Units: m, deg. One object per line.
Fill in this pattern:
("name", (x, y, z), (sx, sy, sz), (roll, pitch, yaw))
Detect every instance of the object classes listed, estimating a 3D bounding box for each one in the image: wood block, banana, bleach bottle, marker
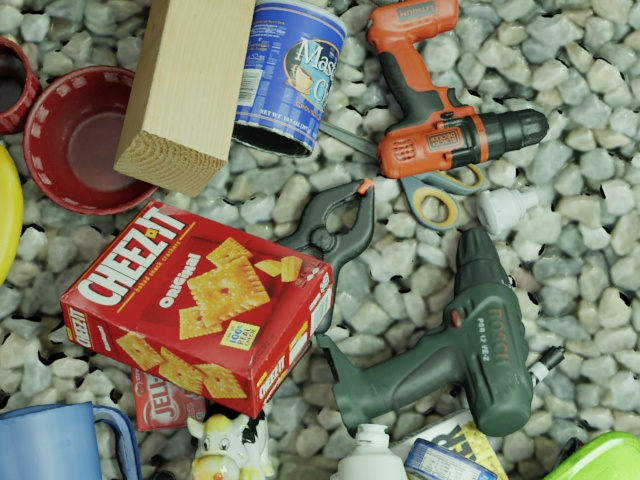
("wood block", (-0.135, -0.161, 1.075), (0.090, 0.090, 0.206), (19, 60, -22))
("banana", (-0.350, -0.003, 1.124), (0.069, 0.037, 0.198), (19, 81, 1))
("bleach bottle", (0.036, 0.295, 0.969), (0.068, 0.103, 0.251), (16, 70, -39))
("marker", (0.209, 0.153, 1.107), (0.121, 0.020, 0.020), (-42, 83, -6))

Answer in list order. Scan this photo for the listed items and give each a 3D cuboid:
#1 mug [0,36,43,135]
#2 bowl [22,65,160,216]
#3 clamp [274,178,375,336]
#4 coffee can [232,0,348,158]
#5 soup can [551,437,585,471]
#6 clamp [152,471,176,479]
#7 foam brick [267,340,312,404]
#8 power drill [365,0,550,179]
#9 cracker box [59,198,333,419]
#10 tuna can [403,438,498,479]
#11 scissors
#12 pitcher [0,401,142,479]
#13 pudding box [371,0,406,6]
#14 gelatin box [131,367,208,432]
("mug", (-0.348, -0.150, 1.125), (0.093, 0.081, 0.117), (40, 83, 6))
("bowl", (-0.228, -0.100, 1.129), (0.162, 0.055, 0.162), (0, 80, 0))
("clamp", (-0.007, 0.001, 1.123), (0.120, 0.039, 0.171), (30, 82, 1))
("coffee can", (-0.038, -0.169, 1.117), (0.103, 0.103, 0.140), (15, 81, 2))
("soup can", (0.287, 0.249, 1.067), (0.102, 0.068, 0.068), (25, 82, 3))
("clamp", (-0.155, 0.344, 1.023), (0.036, 0.165, 0.210), (14, 90, -22))
("foam brick", (-0.051, 0.121, 1.096), (0.053, 0.051, 0.078), (37, 83, 5))
("power drill", (0.135, -0.166, 1.132), (0.184, 0.057, 0.188), (-13, 75, -6))
("cracker box", (-0.116, 0.059, 1.036), (0.214, 0.072, 0.164), (20, 48, 19))
("tuna can", (0.121, 0.217, 0.995), (0.086, 0.086, 0.033), (25, 79, 4))
("scissors", (0.075, -0.069, 1.143), (0.202, 0.016, 0.096), (12, 77, 2))
("pitcher", (-0.256, 0.281, 1.041), (0.149, 0.145, 0.243), (-14, 85, 11))
("pudding box", (0.050, -0.296, 1.144), (0.113, 0.090, 0.039), (34, 84, 4))
("gelatin box", (-0.155, 0.150, 1.102), (0.073, 0.030, 0.089), (-7, 81, -1))
